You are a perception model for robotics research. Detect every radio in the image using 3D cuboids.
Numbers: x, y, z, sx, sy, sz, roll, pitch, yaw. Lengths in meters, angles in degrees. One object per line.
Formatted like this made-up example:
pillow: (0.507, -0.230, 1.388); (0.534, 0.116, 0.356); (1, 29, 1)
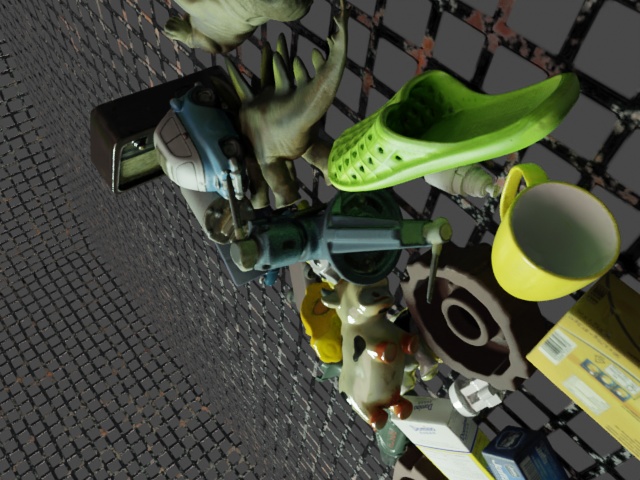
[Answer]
radio: (-0.224, -0.169, 0.810); (0.073, 0.229, 0.131); (50, 148, 12)

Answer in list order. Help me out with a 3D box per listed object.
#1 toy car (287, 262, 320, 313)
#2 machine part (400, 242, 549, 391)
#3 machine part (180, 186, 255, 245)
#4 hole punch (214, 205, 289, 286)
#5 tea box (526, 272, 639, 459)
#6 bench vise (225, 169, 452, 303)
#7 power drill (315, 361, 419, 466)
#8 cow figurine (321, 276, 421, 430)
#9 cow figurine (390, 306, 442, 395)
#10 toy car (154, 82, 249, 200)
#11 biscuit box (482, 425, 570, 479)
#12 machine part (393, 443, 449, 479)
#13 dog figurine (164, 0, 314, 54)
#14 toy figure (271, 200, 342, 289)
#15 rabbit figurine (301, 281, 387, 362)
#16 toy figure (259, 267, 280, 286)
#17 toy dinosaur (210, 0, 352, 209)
toy car: (-0.023, 0.071, 0.921); (0.089, 0.053, 0.201); (37, 150, 36)
machine part: (0.172, 0.084, 0.606); (0.180, 0.056, 0.179); (41, 151, 29)
machine part: (-0.157, -0.062, 0.803); (0.243, 0.079, 0.079); (44, 155, 56)
hole punch: (-0.119, 0.007, 0.928); (0.092, 0.116, 0.142); (-86, -28, -77)
tea box: (0.277, 0.122, 0.455); (0.170, 0.068, 0.098); (44, 152, 22)
bench vise: (0.028, -0.007, 0.587); (0.241, 0.223, 0.128); (1, 88, 53)
power drill: (0.085, 0.292, 0.955); (0.207, 0.086, 0.231); (49, 151, 25)
cow figurine: (0.062, 0.130, 0.700); (0.127, 0.085, 0.194); (18, 113, 46)
cow figurine: (0.119, 0.163, 0.768); (0.098, 0.068, 0.167); (54, 150, 20)
toy car: (-0.161, -0.118, 0.703); (0.162, 0.103, 0.109); (61, 162, 25)
biscuit box: (0.287, 0.334, 0.680); (0.202, 0.059, 0.063); (60, 153, -5)
machine part: (0.218, 0.428, 0.871); (0.201, 0.087, 0.201); (37, 146, 33)
dog figurine: (-0.083, -0.266, 0.628); (0.191, 0.121, 0.172); (25, 177, 20)
toy figure: (-0.003, -0.005, 0.779); (0.082, 0.089, 0.180); (41, 178, -39)
rabbit figurine: (0.040, 0.150, 0.845); (0.173, 0.122, 0.163); (50, 162, -29)
toy figure: (-0.115, 0.014, 1.007); (0.058, 0.064, 0.154); (-18, 103, 48)
toy dinosaur: (-0.054, -0.145, 0.681); (0.472, 0.105, 0.198); (-7, 113, 62)
